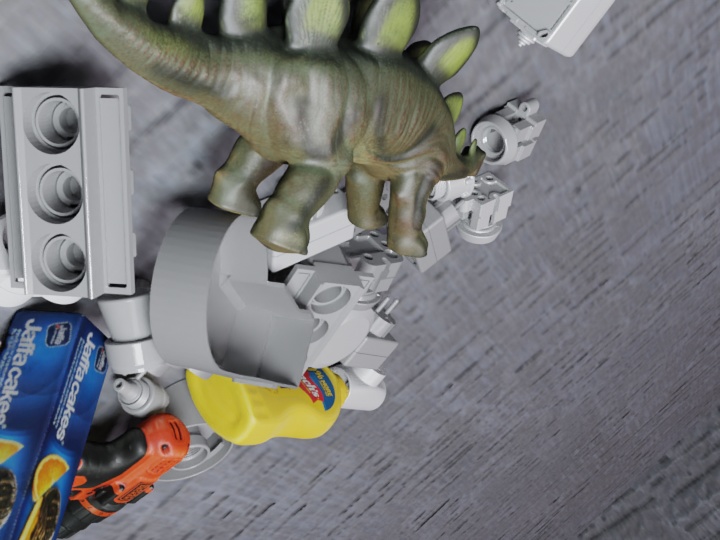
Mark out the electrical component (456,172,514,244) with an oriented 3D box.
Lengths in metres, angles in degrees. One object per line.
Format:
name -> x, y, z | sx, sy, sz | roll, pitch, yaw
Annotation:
electrical component -> 0.122, -0.060, 1.077 | 0.066, 0.048, 0.055 | -25, 140, -30

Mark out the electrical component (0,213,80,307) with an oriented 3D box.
electrical component -> -0.235, 0.000, 0.705 | 0.074, 0.052, 0.138 | -32, 161, 34

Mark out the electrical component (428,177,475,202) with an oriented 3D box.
electrical component -> 0.071, -0.083, 0.984 | 0.062, 0.048, 0.048 | -19, 145, -24

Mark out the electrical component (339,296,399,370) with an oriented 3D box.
electrical component -> 0.010, 0.057, 1.094 | 0.076, 0.047, 0.066 | -50, 151, 14

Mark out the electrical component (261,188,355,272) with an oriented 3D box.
electrical component -> -0.048, -0.052, 0.872 | 0.083, 0.047, 0.075 | -25, 144, -30

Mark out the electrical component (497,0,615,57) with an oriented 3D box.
electrical component -> 0.166, -0.223, 0.890 | 0.061, 0.061, 0.096 | 7, 125, -55

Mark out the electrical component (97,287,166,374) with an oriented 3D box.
electrical component -> -0.166, 0.044, 0.786 | 0.045, 0.045, 0.055 | -16, 103, -40

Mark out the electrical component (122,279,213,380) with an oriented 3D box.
electrical component -> -0.163, 0.061, 0.876 | 0.073, 0.052, 0.138 | -45, 152, 5

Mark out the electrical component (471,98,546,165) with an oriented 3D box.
electrical component -> 0.137, -0.126, 1.006 | 0.055, 0.048, 0.066 | -27, 149, -40

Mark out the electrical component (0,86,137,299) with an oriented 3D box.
electrical component -> -0.171, -0.050, 0.650 | 0.063, 0.079, 0.121 | -44, 136, -73

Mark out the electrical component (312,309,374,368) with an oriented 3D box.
electrical component -> -0.030, 0.051, 1.031 | 0.080, 0.051, 0.080 | -31, 150, -21

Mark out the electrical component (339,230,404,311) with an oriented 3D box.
electrical component -> 0.000, 0.000, 0.993 | 0.078, 0.058, 0.057 | -9, 135, -43

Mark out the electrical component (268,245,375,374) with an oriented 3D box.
electrical component -> -0.053, 0.033, 0.943 | 0.079, 0.063, 0.121 | 7, 133, -35

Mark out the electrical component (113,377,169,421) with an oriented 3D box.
electrical component -> -0.191, 0.107, 0.924 | 0.035, 0.035, 0.061 | -42, 149, -1

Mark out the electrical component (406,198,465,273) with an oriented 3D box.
electrical component -> 0.069, -0.049, 1.024 | 0.077, 0.047, 0.065 | -38, 151, -9

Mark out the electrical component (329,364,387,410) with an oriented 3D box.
electrical component -> 0.002, 0.117, 1.170 | 0.079, 0.043, 0.077 | -50, 151, 14

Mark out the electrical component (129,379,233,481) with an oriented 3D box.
electrical component -> -0.167, 0.150, 1.006 | 0.099, 0.064, 0.099 | -18, 143, -14
